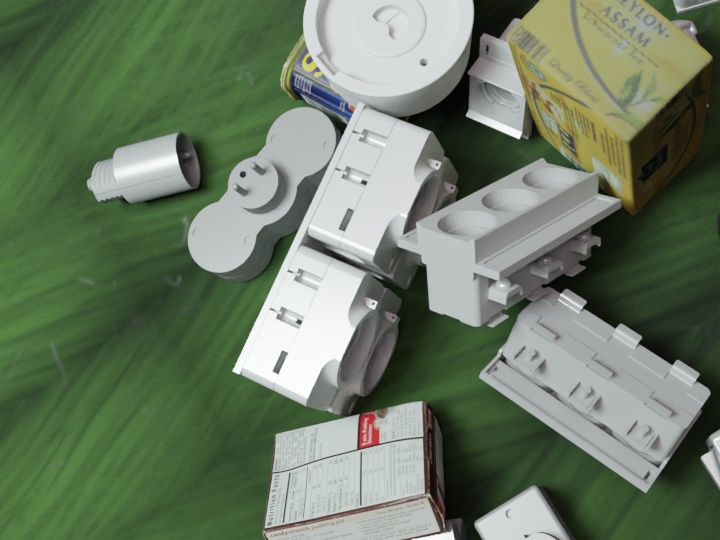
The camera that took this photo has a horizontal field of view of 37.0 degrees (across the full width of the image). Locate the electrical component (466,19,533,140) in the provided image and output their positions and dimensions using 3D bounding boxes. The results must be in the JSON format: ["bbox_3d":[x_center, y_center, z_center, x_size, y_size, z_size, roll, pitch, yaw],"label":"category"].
[{"bbox_3d":[0.106,-0.132,0.730,0.042,0.081,0.063,28,64,19],"label":"electrical component"}]

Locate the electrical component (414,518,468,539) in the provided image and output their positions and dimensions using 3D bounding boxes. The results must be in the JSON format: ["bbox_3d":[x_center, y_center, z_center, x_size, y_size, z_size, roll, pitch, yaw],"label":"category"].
[{"bbox_3d":[0.043,0.208,0.684,0.056,0.050,0.089,-13,75,12],"label":"electrical component"}]

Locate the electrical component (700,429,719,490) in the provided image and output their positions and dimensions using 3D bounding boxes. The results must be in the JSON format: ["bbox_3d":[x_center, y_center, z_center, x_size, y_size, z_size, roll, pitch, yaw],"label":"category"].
[{"bbox_3d":[0.248,0.134,0.638,0.061,0.062,0.096,-25,73,9],"label":"electrical component"}]

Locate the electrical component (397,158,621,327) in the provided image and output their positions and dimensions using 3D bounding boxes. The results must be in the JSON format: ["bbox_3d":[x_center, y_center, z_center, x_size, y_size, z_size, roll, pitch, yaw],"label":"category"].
[{"bbox_3d":[0.094,-0.017,0.668,0.079,0.121,0.063,20,127,42],"label":"electrical component"}]

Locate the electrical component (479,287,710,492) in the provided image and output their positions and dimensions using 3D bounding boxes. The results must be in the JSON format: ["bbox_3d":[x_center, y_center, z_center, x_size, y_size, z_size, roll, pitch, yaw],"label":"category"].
[{"bbox_3d":[0.149,0.070,0.671,0.121,0.063,0.079,34,48,19],"label":"electrical component"}]

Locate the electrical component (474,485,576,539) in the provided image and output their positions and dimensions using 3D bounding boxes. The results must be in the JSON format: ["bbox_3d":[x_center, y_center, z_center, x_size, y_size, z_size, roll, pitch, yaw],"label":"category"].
[{"bbox_3d":[0.110,0.179,0.658,0.047,0.076,0.083,-33,72,6],"label":"electrical component"}]

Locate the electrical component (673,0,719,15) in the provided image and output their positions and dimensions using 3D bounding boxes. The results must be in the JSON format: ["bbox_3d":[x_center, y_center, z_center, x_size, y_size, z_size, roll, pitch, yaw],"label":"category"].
[{"bbox_3d":[0.290,-0.255,0.710,0.186,0.060,0.105,-14,75,12],"label":"electrical component"}]

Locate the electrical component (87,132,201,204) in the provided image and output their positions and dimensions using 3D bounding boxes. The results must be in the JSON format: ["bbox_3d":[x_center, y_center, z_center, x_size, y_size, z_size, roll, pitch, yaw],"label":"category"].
[{"bbox_3d":[-0.165,-0.072,0.803,0.081,0.043,0.043,-12,75,13],"label":"electrical component"}]

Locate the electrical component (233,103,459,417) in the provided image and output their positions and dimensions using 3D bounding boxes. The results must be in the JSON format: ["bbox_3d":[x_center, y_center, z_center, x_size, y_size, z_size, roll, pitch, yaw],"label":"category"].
[{"bbox_3d":[0.000,0.000,0.710,0.060,0.105,0.186,23,85,18],"label":"electrical component"}]

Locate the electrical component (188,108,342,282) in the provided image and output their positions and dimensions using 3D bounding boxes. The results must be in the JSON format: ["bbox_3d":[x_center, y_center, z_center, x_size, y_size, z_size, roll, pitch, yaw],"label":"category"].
[{"bbox_3d":[-0.069,-0.056,0.758,0.052,0.074,0.138,40,91,19],"label":"electrical component"}]

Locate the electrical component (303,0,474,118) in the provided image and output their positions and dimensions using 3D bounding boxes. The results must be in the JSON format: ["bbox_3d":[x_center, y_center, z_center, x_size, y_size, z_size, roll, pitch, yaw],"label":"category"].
[{"bbox_3d":[0.022,-0.152,0.702,0.108,0.060,0.108,-2,76,8],"label":"electrical component"}]

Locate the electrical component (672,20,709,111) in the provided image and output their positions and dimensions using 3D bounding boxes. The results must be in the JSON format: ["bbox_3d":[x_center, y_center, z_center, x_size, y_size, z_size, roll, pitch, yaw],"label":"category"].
[{"bbox_3d":[0.210,-0.131,0.715,0.048,0.048,0.062,-25,80,9],"label":"electrical component"}]
